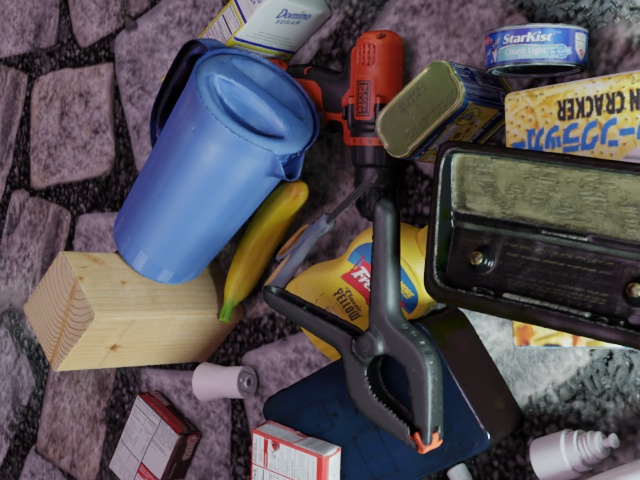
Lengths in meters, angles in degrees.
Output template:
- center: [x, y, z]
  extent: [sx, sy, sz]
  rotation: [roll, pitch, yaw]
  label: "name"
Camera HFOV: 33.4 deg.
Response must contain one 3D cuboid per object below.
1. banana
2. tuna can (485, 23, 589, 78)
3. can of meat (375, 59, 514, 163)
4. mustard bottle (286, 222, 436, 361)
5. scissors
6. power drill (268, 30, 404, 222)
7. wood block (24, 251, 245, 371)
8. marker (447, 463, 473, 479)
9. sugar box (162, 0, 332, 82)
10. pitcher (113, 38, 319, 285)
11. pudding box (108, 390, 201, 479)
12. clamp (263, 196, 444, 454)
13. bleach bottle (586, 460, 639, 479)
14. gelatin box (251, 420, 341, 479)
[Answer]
- center: [-0.056, 0.001, 1.117]
  extent: [0.069, 0.037, 0.198]
  rotation: [-100, 32, -49]
  label: "banana"
- center: [0.182, -0.158, 0.896]
  extent: [0.086, 0.085, 0.034]
  rotation: [1, 91, 42]
  label: "tuna can"
- center: [0.112, -0.113, 0.958]
  extent: [0.102, 0.083, 0.057]
  rotation: [-44, 62, 32]
  label: "can of meat"
- center: [0.060, 0.037, 1.009]
  extent: [0.192, 0.058, 0.096]
  rotation: [-35, 90, 34]
  label: "mustard bottle"
- center: [-0.007, 0.001, 1.035]
  extent: [0.096, 0.016, 0.202]
  rotation: [-59, 11, -24]
  label: "scissors"
- center: [0.006, -0.114, 1.073]
  extent: [0.188, 0.057, 0.184]
  rotation: [6, 95, 40]
  label: "power drill"
- center: [-0.194, 0.075, 1.143]
  extent: [0.091, 0.205, 0.090]
  rotation: [-50, 58, 28]
  label: "wood block"
- center: [0.152, 0.256, 0.950]
  extent: [0.020, 0.020, 0.121]
  rotation: [-47, 59, 30]
  label: "marker"
- center: [-0.079, -0.204, 1.127]
  extent: [0.176, 0.093, 0.048]
  rotation: [-43, 61, 31]
  label: "sugar box"
- center: [-0.119, -0.073, 1.072]
  extent: [0.243, 0.145, 0.149]
  rotation: [-50, 20, 39]
  label: "pitcher"
- center: [-0.195, 0.247, 1.249]
  extent: [0.090, 0.039, 0.113]
  rotation: [37, 110, 37]
  label: "pudding box"
- center: [0.039, 0.089, 0.922]
  extent: [0.165, 0.036, 0.210]
  rotation: [-30, 77, 36]
  label: "clamp"
- center: [0.248, 0.216, 0.839]
  extent: [0.251, 0.067, 0.102]
  rotation: [-42, 64, 30]
  label: "bleach bottle"
- center: [-0.024, 0.217, 0.995]
  extent: [0.089, 0.030, 0.073]
  rotation: [13, 109, 35]
  label: "gelatin box"
